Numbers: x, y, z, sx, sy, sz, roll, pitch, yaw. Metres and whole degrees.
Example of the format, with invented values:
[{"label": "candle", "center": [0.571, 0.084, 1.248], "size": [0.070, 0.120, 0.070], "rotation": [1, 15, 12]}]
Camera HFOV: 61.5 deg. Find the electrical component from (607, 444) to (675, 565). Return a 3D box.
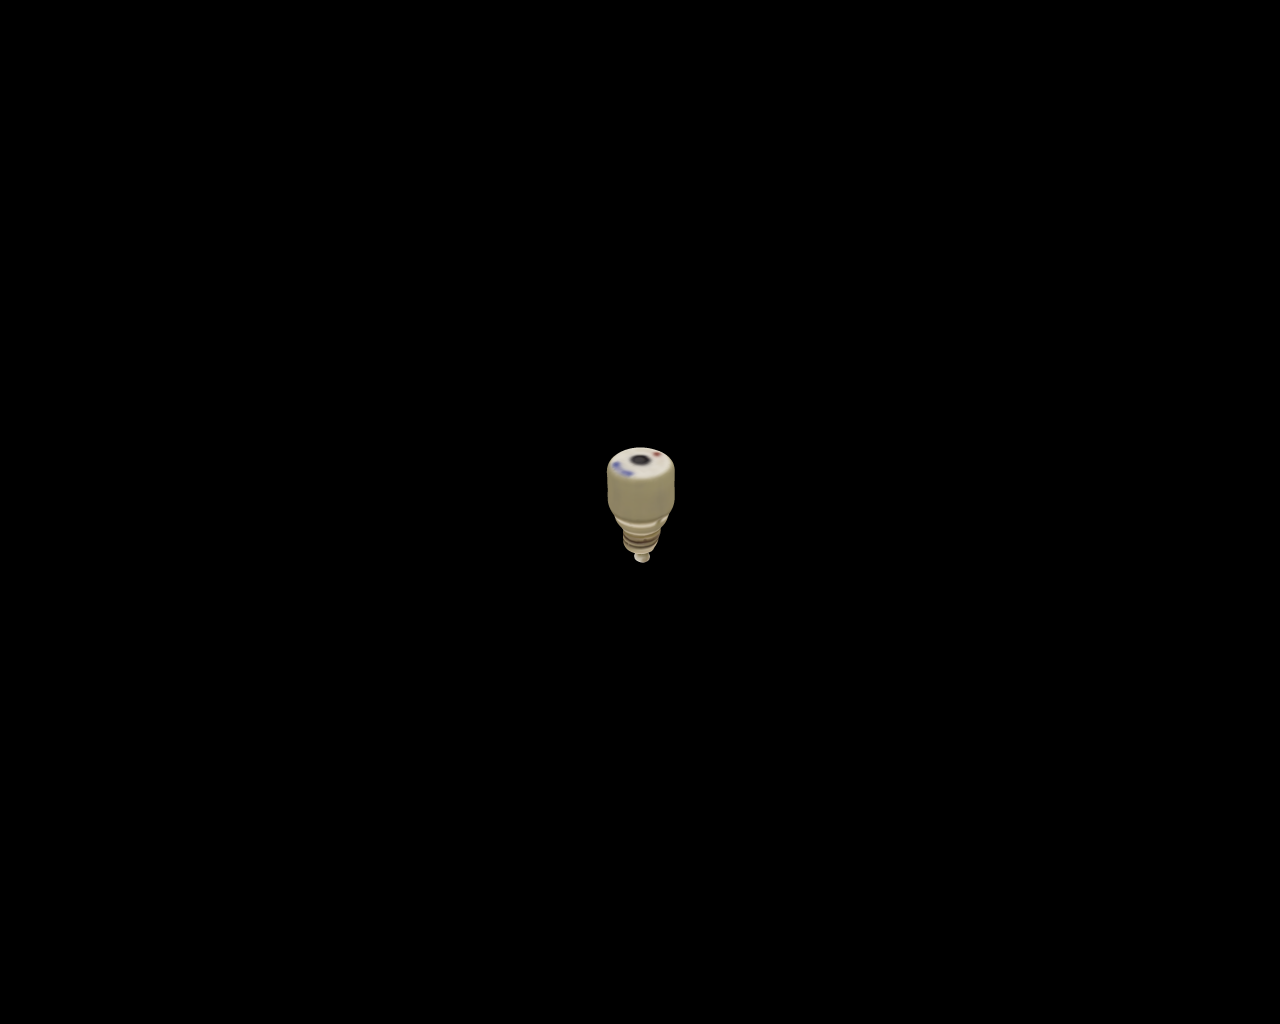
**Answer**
[{"label": "electrical component", "center": [0.001, -0.003, 0.650], "size": [0.040, 0.078, 0.040], "rotation": [0, 33, 0]}]
